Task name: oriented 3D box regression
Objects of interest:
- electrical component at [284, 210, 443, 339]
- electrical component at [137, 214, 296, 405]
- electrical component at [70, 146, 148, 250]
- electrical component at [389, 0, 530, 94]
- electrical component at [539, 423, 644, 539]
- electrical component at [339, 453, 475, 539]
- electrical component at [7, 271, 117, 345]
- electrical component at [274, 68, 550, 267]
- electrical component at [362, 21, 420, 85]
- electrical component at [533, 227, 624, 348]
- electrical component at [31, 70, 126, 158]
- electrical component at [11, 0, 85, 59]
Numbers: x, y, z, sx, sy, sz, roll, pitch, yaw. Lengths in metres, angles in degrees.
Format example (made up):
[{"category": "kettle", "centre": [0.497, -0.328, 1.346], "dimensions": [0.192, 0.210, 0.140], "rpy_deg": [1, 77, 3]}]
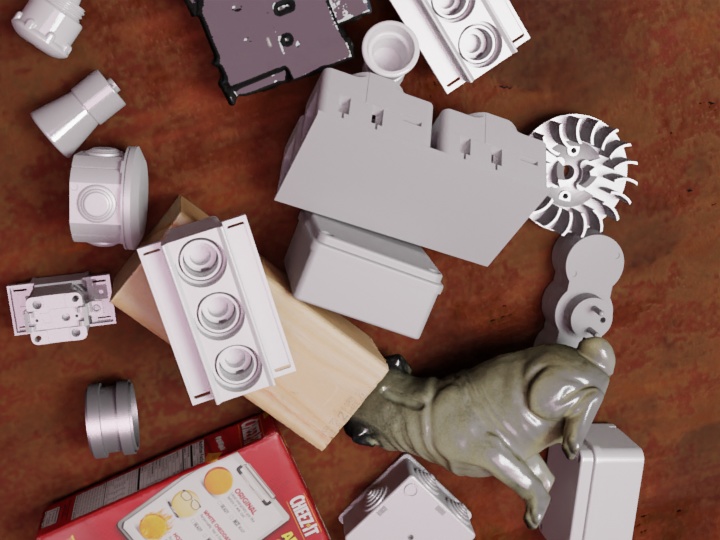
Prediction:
[{"category": "electrical component", "centre": [0.000, 0.000, 0.862], "dimensions": [0.109, 0.108, 0.056], "rpy_deg": [19, 102, -13]}, {"category": "electrical component", "centre": [-0.103, 0.026, 0.779], "dimensions": [0.079, 0.063, 0.121], "rpy_deg": [-18, 105, -6]}, {"category": "electrical component", "centre": [-0.193, -0.056, 0.832], "dimensions": [0.051, 0.080, 0.080], "rpy_deg": [2, 104, -5]}, {"category": "electrical component", "centre": [0.066, -0.212, 0.843], "dimensions": [0.079, 0.063, 0.121], "rpy_deg": [-34, 107, 0]}, {"category": "electrical component", "centre": [0.204, 0.199, 0.961], "dimensions": [0.057, 0.078, 0.113], "rpy_deg": [2, 103, -13]}, {"category": "electrical component", "centre": [0.042, 0.227, 0.954], "dimensions": [0.100, 0.048, 0.100], "rpy_deg": [-44, 101, 6]}, {"category": "electrical component", "centre": [-0.238, 0.030, 0.853], "dimensions": [0.081, 0.064, 0.042], "rpy_deg": [-7, 104, -7]}, {"category": "electrical component", "centre": [0.040, -0.081, 0.844], "dimensions": [0.186, 0.060, 0.105], "rpy_deg": [17, 142, -14]}, {"category": "electrical component", "centre": [0.021, -0.164, 0.846], "dimensions": [0.044, 0.065, 0.044], "rpy_deg": [0, 84, -4]}, {"category": "electrical component", "centre": [0.192, 0.037, 0.920], "dimensions": [0.052, 0.073, 0.138], "rpy_deg": [7, 103, -11]}, {"category": "electrical component", "centre": [-0.215, -0.124, 0.831], "dimensions": [0.065, 0.044, 0.044], "rpy_deg": [-39, 107, -3]}, {"category": "electrical component", "centre": [-0.228, -0.194, 0.810], "dimensions": [0.048, 0.048, 0.062], "rpy_deg": [34, 90, -15]}]
